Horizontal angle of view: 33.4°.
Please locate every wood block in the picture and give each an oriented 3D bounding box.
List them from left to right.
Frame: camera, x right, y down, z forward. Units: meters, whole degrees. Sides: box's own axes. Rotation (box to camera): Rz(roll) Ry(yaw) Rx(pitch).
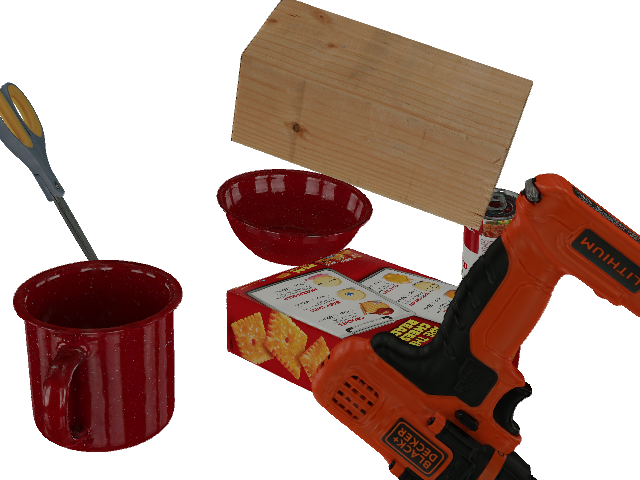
[{"bbox_3d":[0.046,-0.099,0.823,0.206,0.091,0.090,21,47,8],"label":"wood block"}]

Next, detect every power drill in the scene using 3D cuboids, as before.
[{"bbox_3d":[0.115,0.073,0.580,0.184,0.188,0.057,38,14,-2],"label":"power drill"}]

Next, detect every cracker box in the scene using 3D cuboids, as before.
[{"bbox_3d":[0.046,0.083,0.949,0.214,0.072,0.163,20,27,41],"label":"cracker box"}]

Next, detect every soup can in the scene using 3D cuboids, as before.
[{"bbox_3d":[0.196,0.001,1.212,0.068,0.102,0.068,-1,32,1],"label":"soup can"}]

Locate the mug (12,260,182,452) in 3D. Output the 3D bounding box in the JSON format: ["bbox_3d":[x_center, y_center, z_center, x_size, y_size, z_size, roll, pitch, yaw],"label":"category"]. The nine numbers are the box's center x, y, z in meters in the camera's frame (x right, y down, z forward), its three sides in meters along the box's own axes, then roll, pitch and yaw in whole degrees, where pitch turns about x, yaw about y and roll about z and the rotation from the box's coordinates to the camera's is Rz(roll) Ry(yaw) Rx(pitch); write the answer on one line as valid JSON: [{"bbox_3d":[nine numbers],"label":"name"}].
[{"bbox_3d":[-0.126,0.071,0.599,0.093,0.081,0.117,4,23,6],"label":"mug"}]

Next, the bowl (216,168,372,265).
[{"bbox_3d":[-0.029,-0.019,1.110,0.162,0.055,0.162,6,27,-3],"label":"bowl"}]

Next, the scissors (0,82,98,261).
[{"bbox_3d":[-0.238,-0.059,0.939,0.016,0.201,0.096,-27,24,9],"label":"scissors"}]
